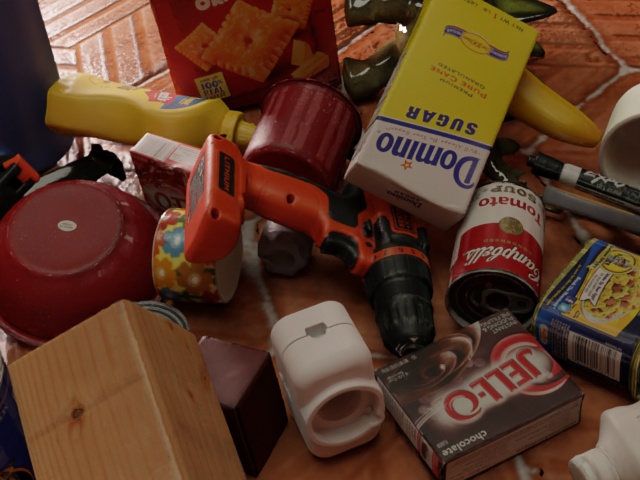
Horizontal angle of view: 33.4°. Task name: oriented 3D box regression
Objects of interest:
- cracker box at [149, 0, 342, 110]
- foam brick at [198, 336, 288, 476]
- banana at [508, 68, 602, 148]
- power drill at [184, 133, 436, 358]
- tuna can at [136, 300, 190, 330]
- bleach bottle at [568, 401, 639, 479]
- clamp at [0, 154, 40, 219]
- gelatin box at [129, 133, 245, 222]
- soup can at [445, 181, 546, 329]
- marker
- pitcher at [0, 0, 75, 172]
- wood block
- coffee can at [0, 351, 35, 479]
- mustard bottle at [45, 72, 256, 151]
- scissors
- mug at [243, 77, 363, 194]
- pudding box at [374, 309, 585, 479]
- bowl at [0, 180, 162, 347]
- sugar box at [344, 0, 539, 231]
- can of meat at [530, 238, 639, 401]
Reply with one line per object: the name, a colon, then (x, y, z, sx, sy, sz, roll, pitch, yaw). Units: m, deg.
cracker box: (-0.073, -0.228, 0.988, 0.164, 0.214, 0.072, -12, 42, -2)
foam brick: (-0.061, 0.112, 0.720, 0.053, 0.078, 0.051, 12, 48, 23)
banana: (0.160, -0.148, 0.901, 0.069, 0.037, 0.198, -21, 63, -16)
power drill: (-0.005, 0.001, 0.791, 0.187, 0.057, 0.184, 16, 37, -20)
tuna can: (-0.135, 0.087, 0.793, 0.086, 0.034, 0.086, -6, 43, 5)
bleach bottle: (0.271, 0.097, 0.685, 0.250, 0.068, 0.103, -22, 43, -10)
clamp: (-0.317, -0.030, 0.921, 0.171, 0.039, 0.120, -31, 45, 8)
gelatin box: (-0.112, -0.045, 0.902, 0.089, 0.073, 0.030, 19, 51, 27)
soup can: (0.133, 0.013, 0.797, 0.068, 0.068, 0.102, 3, 43, 14)
marker: (0.223, -0.043, 0.851, 0.121, 0.020, 0.020, 22, 49, 9)
pitcher: (-0.309, -0.187, 0.968, 0.149, 0.243, 0.144, 25, 49, 25)
wood block: (-0.097, 0.151, 0.614, 0.091, 0.090, 0.206, -30, 62, 11)
coffee can: (-0.228, 0.137, 0.677, 0.103, 0.140, 0.103, -5, 43, 5)
mustard bottle: (-0.145, -0.109, 0.974, 0.192, 0.058, 0.096, 12, 13, 11)
scissors: (0.263, -0.005, 0.818, 0.201, 0.016, 0.096, 19, 8, -3)
mug: (-0.008, -0.071, 0.910, 0.117, 0.093, 0.081, 29, 51, -11)
pudding box: (0.107, 0.106, 0.722, 0.113, 0.039, 0.090, -25, 45, -15)
bowl: (-0.198, 0.006, 0.853, 0.162, 0.055, 0.162, -1, 54, 1)
sugar box: (0.096, -0.105, 0.827, 0.093, 0.048, 0.176, 26, 68, -5)
can of meat: (0.208, 0.052, 0.749, 0.084, 0.057, 0.102, 24, 51, 34)
